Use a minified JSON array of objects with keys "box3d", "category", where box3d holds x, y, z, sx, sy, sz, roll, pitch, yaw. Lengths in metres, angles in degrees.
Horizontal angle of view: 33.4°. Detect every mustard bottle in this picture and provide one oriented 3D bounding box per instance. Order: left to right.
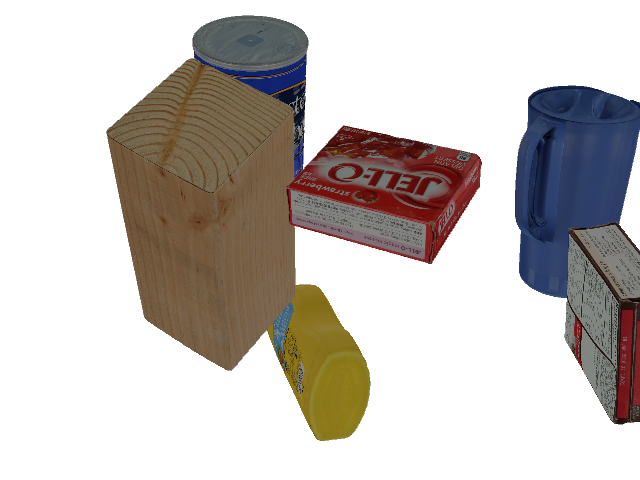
[{"box3d":[-0.011,0.096,1.006,0.058,0.096,0.192,-5,28,-17],"category":"mustard bottle"}]

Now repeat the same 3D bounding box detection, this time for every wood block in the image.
[{"box3d":[-0.078,-0.012,0.760,0.090,0.090,0.206,29,-33,21],"category":"wood block"}]

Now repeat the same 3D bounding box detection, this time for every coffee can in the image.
[{"box3d":[-0.064,-0.121,0.982,0.103,0.140,0.103,2,35,-1],"category":"coffee can"}]

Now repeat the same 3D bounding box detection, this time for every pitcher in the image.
[{"box3d":[0.297,-0.054,1.282,0.149,0.243,0.145,2,26,2],"category":"pitcher"}]

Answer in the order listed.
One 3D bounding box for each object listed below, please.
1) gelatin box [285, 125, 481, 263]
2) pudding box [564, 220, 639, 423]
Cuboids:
[{"box3d":[0.036,-0.029,0.600,0.089,0.030,0.073,15,40,22],"category":"gelatin box"},{"box3d":[0.191,0.051,0.691,0.039,0.090,0.113,-5,25,-4],"category":"pudding box"}]
